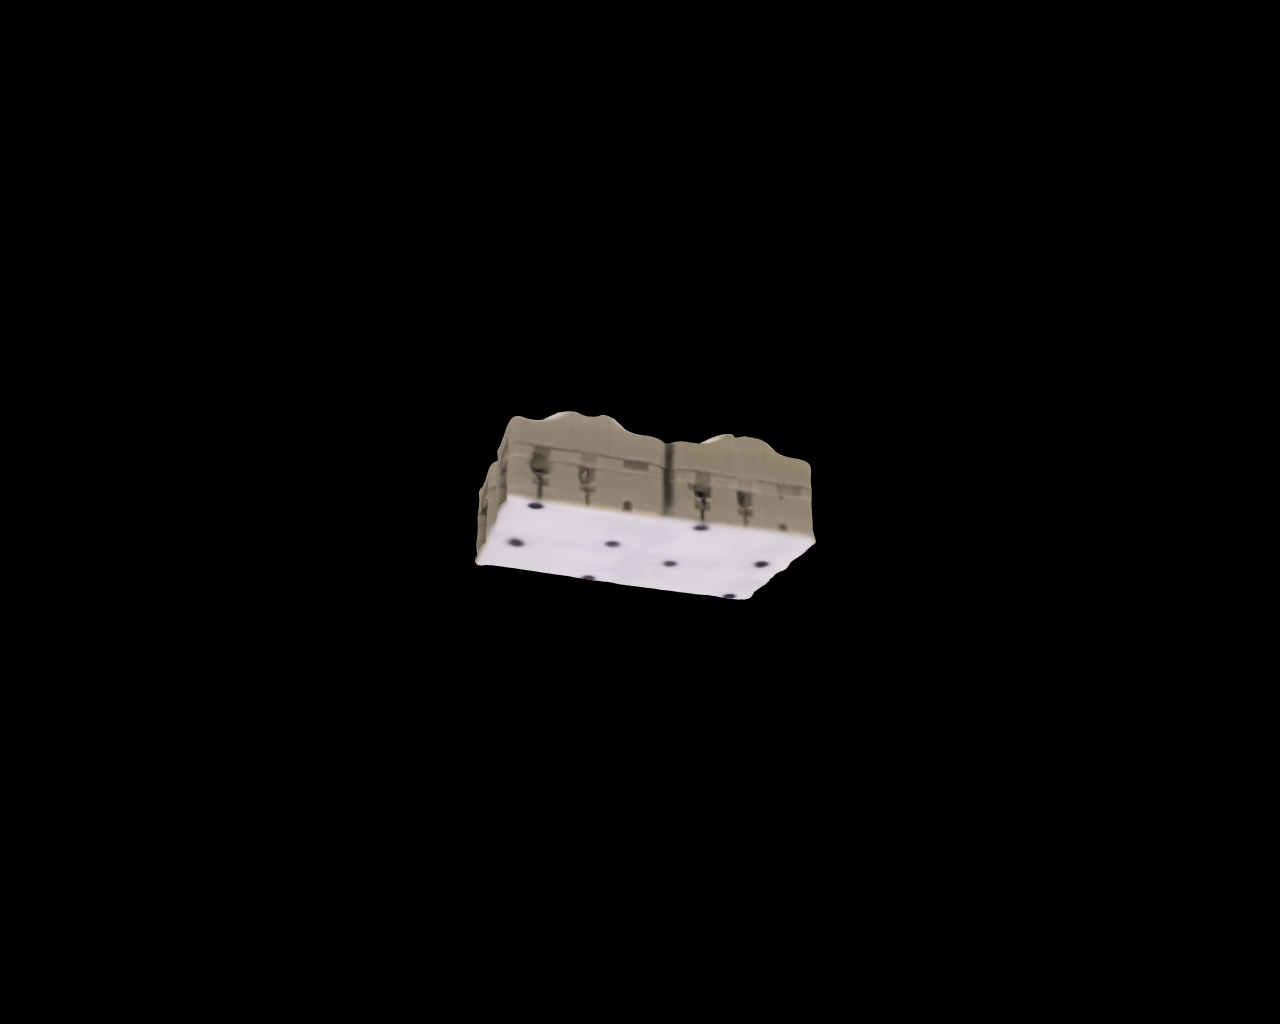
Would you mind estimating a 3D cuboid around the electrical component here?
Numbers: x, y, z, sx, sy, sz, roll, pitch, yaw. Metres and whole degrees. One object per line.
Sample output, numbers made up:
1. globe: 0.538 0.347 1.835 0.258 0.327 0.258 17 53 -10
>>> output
1. electrical component: 0.001 -0.003 0.650 0.186 0.060 0.105 8 -28 -16
